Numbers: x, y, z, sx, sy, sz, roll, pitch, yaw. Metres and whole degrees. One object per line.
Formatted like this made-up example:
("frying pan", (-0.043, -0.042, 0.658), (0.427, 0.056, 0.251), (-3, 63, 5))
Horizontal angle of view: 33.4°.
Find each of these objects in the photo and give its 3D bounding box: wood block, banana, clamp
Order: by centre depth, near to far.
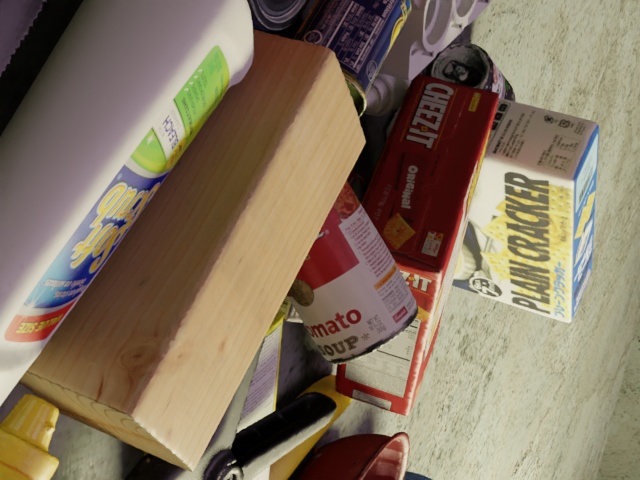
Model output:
("wood block", (-0.065, -0.002, 0.547), (0.206, 0.091, 0.090), (-63, 155, -20))
("clamp", (-0.060, 0.133, 0.621), (0.210, 0.036, 0.164), (-58, 148, -20))
("banana", (-0.022, 0.155, 0.831), (0.197, 0.037, 0.070), (-45, 168, -43))

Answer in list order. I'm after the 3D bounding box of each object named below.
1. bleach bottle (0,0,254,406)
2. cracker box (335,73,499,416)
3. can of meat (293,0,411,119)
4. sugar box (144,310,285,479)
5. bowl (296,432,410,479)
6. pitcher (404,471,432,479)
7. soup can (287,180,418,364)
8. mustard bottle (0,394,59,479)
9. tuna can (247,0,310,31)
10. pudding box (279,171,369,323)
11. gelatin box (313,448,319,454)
("bleach bottle", (-0.118, -0.007, 0.458), (0.250, 0.068, 0.102), (-60, 175, -14))
("cracker box", (0.067, 0.009, 0.802), (0.214, 0.072, 0.164), (93, 16, -55))
("can of meat", (0.006, -0.106, 0.639), (0.084, 0.057, 0.102), (-63, -175, -28))
("sugar box", (-0.071, 0.130, 0.687), (0.093, 0.048, 0.176), (-29, 136, -51))
("bowl", (0.011, 0.216, 0.854), (0.162, 0.055, 0.162), (-50, 154, -36))
("pitcher", (0.052, 0.329, 1.002), (0.145, 0.149, 0.242), (53, 42, -14))
("soup can", (0.007, 0.015, 0.647), (0.102, 0.069, 0.068), (60, 40, -11))
("mustard bottle", (-0.170, 0.157, 0.472), (0.191, 0.058, 0.096), (-64, 155, -18))
("tuna can", (-0.030, -0.158, 0.581), (0.086, 0.034, 0.086), (-47, 147, -44))
("pudding box", (-0.005, 0.001, 0.745), (0.090, 0.039, 0.113), (17, 92, -68))
("gelatin box", (0.006, 0.230, 0.947), (0.073, 0.030, 0.089), (26, 82, -66))
